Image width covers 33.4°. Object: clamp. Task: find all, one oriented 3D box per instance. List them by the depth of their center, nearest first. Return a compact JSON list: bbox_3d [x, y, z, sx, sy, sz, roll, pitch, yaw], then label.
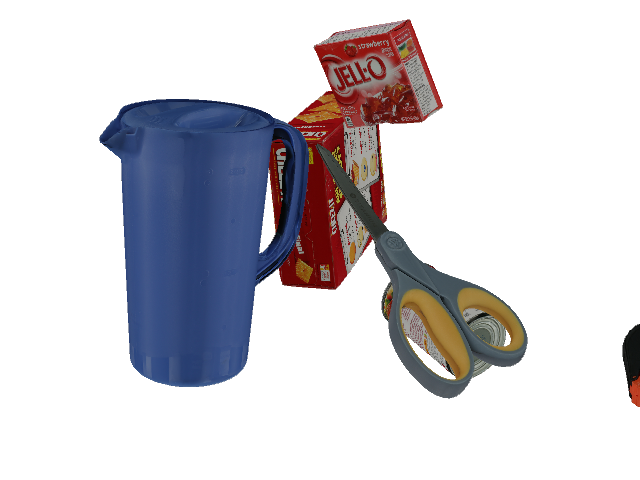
[{"bbox_3d":[0.318,0.079,0.959,0.171,0.039,0.120,-33,36,-25],"label":"clamp"}]

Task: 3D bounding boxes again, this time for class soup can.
[{"bbox_3d":[0.112,0.072,0.977,0.068,0.068,0.102,0,25,-36],"label":"soup can"}]

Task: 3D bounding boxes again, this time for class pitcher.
[{"bbox_3d":[-0.103,0.000,0.948,0.149,0.243,0.144,9,20,15],"label":"pitcher"}]

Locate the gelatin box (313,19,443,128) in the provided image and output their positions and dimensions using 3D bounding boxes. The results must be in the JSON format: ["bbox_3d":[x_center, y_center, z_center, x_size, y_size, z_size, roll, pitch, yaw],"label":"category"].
[{"bbox_3d":[0.043,-0.126,0.822,0.030,0.073,0.089,-38,25,-33],"label":"gelatin box"}]

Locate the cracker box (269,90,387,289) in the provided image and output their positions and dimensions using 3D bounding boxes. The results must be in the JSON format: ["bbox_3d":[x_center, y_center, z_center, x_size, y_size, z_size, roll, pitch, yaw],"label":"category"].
[{"bbox_3d":[0.011,-0.063,1.183,0.072,0.164,0.213,1,22,19],"label":"cracker box"}]

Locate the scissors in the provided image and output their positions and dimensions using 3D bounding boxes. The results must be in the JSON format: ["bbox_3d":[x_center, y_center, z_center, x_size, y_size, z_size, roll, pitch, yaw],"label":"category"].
[{"bbox_3d":[0.064,0.011,0.670,0.096,0.202,0.016,2,-43,-22],"label":"scissors"}]
